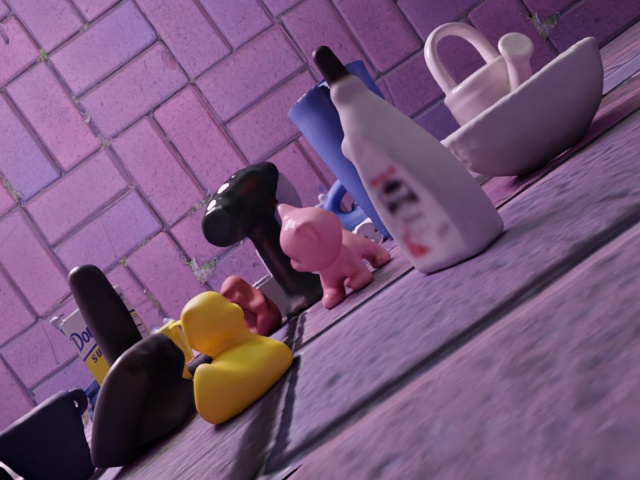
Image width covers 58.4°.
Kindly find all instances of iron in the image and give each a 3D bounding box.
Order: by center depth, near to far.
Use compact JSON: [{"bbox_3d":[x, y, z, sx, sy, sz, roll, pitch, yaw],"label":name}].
[{"bbox_3d":[0.075,-0.069,1.070,0.258,0.141,0.118,-36,1,-12],"label":"iron"}]

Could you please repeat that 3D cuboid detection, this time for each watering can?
[{"bbox_3d":[0.211,-0.194,0.719,0.101,0.194,0.172,-36,1,-38],"label":"watering can"}]

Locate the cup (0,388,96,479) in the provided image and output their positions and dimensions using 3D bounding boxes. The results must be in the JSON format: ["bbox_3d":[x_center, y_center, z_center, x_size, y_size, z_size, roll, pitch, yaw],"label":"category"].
[{"bbox_3d":[-0.281,0.221,0.622,0.091,0.095,0.118,-35,1,23],"label":"cup"}]

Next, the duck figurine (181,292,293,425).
[{"bbox_3d":[-0.073,0.081,0.433,0.077,0.086,0.105,-35,1,15],"label":"duck figurine"}]

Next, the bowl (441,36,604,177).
[{"bbox_3d":[0.200,-0.110,0.542,0.167,0.075,0.167,-36,1,1],"label":"bowl"}]

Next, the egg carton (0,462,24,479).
[{"bbox_3d":[-0.357,0.291,0.681,0.150,0.069,0.107,-35,1,22],"label":"egg carton"}]

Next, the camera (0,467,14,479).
[{"bbox_3d":[-0.371,0.284,0.530,0.143,0.101,0.137,-36,1,-5],"label":"camera"}]

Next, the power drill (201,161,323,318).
[{"bbox_3d":[-0.062,-0.008,0.784,0.075,0.208,0.230,-35,1,22],"label":"power drill"}]

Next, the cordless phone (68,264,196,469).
[{"bbox_3d":[-0.200,0.109,0.546,0.094,0.185,0.147,-36,1,-2],"label":"cordless phone"}]

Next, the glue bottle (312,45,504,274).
[{"bbox_3d":[0.048,-0.059,0.392,0.037,0.173,0.078,-36,1,-32],"label":"glue bottle"}]

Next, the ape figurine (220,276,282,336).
[{"bbox_3d":[-0.097,0.089,0.752,0.076,0.092,0.077,-36,1,-40],"label":"ape figurine"}]

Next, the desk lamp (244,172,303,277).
[{"bbox_3d":[-0.098,0.011,1.012,0.203,0.213,0.118,-35,1,29],"label":"desk lamp"}]

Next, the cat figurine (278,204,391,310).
[{"bbox_3d":[0.005,0.002,0.597,0.067,0.118,0.128,-35,1,25],"label":"cat figurine"}]

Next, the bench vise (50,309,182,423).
[{"bbox_3d":[-0.361,0.196,1.029,0.208,0.220,0.121,-36,1,-37],"label":"bench vise"}]
